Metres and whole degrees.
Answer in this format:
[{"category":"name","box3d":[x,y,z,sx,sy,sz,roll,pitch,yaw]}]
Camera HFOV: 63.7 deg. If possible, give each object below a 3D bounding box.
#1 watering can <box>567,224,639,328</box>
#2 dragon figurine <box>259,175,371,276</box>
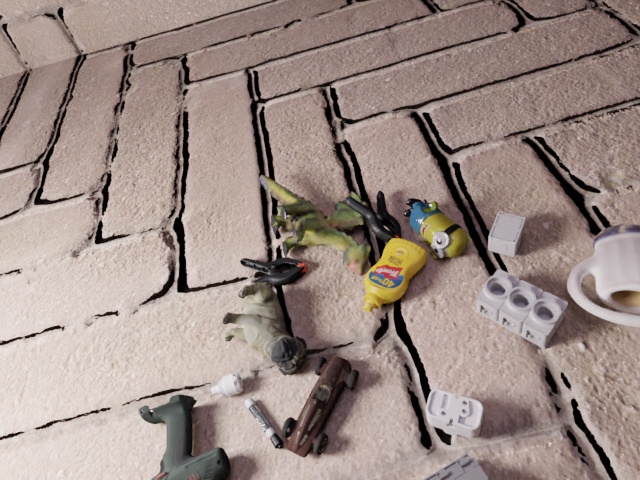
[{"category":"watering can","box3d":[0.667,0.076,0.994,0.348,0.101,0.230,4,51,19]},{"category":"dragon figurine","box3d":[0.004,-0.067,1.327,0.243,0.119,0.419,-10,47,-17]}]
